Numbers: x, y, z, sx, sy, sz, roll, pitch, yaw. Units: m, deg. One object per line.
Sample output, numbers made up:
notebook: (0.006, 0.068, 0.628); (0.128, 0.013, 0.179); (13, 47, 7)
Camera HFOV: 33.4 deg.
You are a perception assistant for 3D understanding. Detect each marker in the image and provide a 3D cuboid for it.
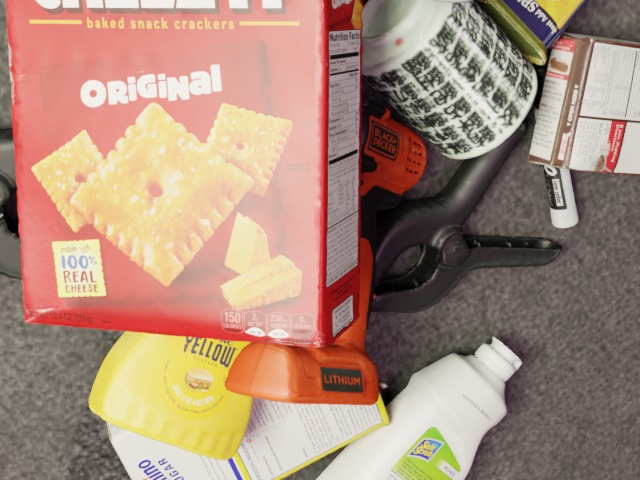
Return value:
marker: (0.163, -0.065, 0.747); (0.020, 0.020, 0.121); (-21, 116, -12)

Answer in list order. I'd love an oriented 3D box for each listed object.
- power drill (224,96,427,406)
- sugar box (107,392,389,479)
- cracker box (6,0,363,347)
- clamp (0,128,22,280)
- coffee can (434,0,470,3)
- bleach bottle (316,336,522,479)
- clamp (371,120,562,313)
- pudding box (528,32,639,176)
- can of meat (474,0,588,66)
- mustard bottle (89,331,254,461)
power drill: (-0.004, 0.001, 0.626); (0.184, 0.057, 0.187); (15, 83, -53)
sugar box: (-0.047, 0.121, 0.729); (0.176, 0.048, 0.093); (-24, 115, -6)
cracker box: (-0.065, -0.060, 0.523); (0.164, 0.072, 0.214); (4, 103, 17)
clamp: (-0.196, -0.039, 0.614); (0.209, 0.036, 0.165); (9, 108, -19)
coffee can: (0.047, -0.193, 0.583); (0.102, 0.140, 0.103); (-7, 113, -18)
bleach bottle: (0.059, 0.178, 0.783); (0.251, 0.068, 0.102); (-48, 124, -1)
clamp: (0.093, 0.005, 0.739); (0.171, 0.039, 0.120); (-36, 114, -6)
pudding box: (0.201, -0.091, 0.727); (0.113, 0.039, 0.090); (0, 106, -35)
can of meat: (0.127, -0.175, 0.669); (0.102, 0.057, 0.084); (37, 92, -29)
mustard bottle: (-0.064, 0.033, 0.662); (0.096, 0.058, 0.191); (24, 81, -24)
